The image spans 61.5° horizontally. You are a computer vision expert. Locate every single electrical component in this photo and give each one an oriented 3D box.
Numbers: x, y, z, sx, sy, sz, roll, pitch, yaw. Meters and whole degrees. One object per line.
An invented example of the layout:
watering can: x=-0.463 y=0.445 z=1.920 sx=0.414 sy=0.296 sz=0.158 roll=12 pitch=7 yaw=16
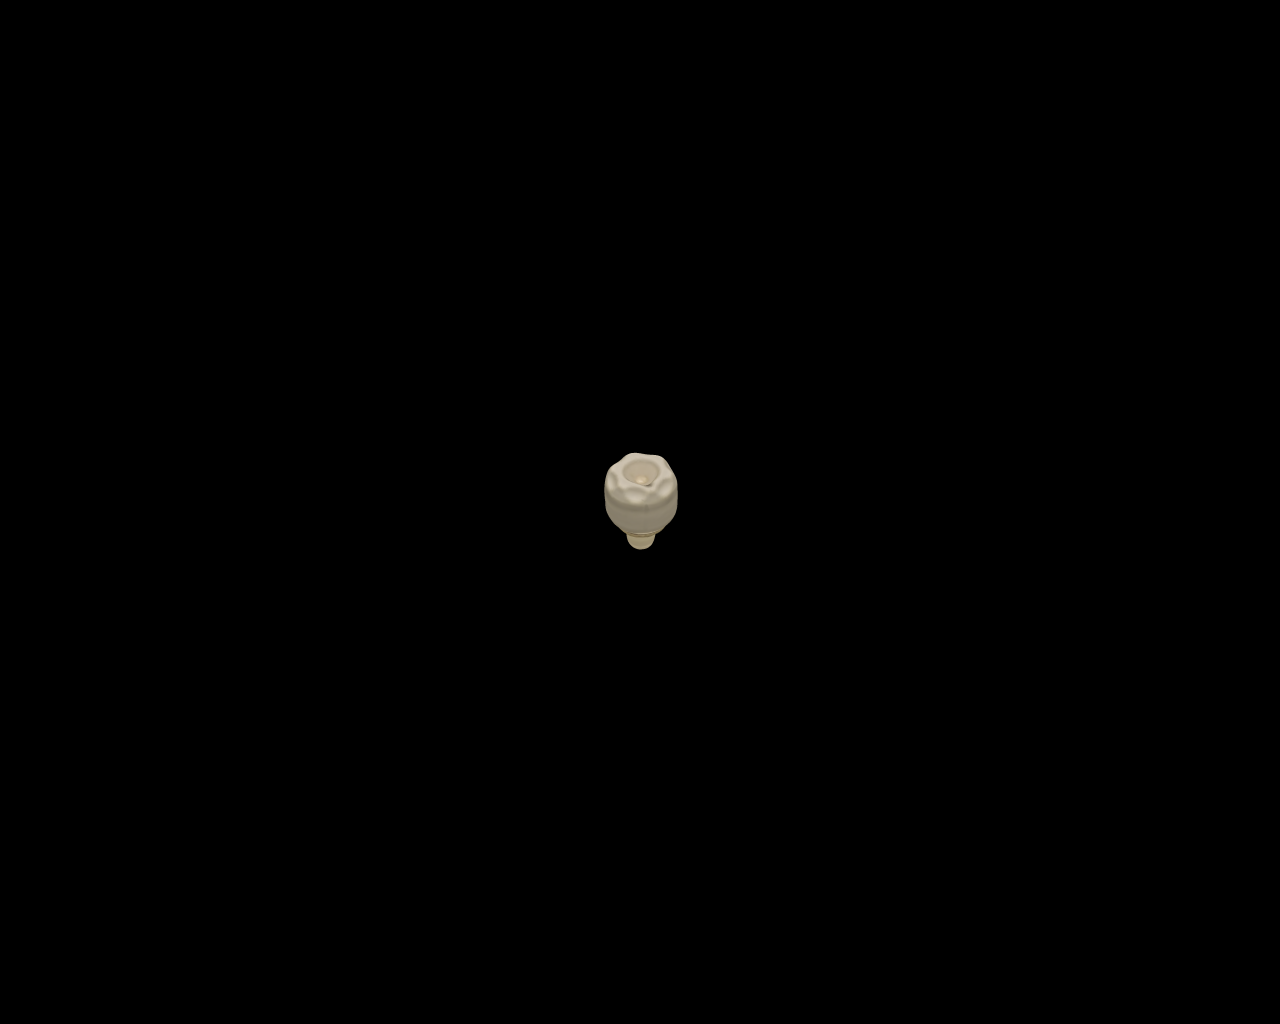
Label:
electrical component: x=0.001 y=-0.003 z=0.650 sx=0.043 sy=0.062 sz=0.043 roll=0 pitch=43 yaw=0
